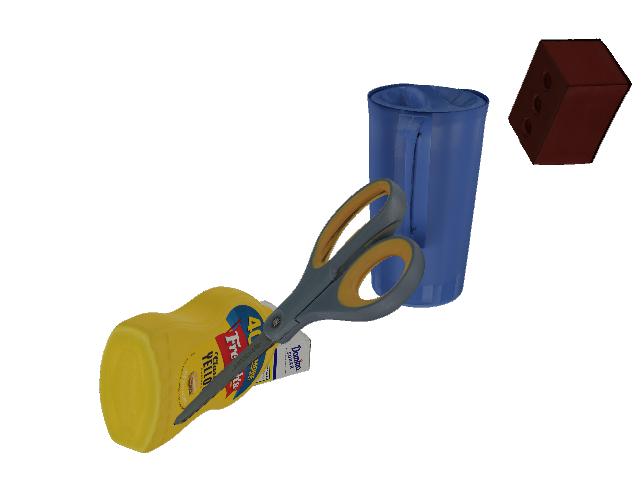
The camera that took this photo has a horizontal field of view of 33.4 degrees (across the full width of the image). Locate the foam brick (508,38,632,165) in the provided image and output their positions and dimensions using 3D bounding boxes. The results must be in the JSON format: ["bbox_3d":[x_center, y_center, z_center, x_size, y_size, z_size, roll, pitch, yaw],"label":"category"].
[{"bbox_3d":[0.177,-0.099,0.766,0.051,0.053,0.078,-5,-41,-18],"label":"foam brick"}]

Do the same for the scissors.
[{"bbox_3d":[-0.010,0.053,0.619,0.016,0.202,0.096,33,6,-37],"label":"scissors"}]

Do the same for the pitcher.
[{"bbox_3d":[0.112,-0.048,1.202,0.149,0.243,0.145,-10,24,-27],"label":"pitcher"}]

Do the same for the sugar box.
[{"bbox_3d":[-0.107,0.114,1.070,0.175,0.048,0.093,-16,33,-29],"label":"sugar box"}]

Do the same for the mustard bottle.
[{"bbox_3d":[-0.087,0.087,0.827,0.058,0.096,0.191,12,17,29],"label":"mustard bottle"}]
